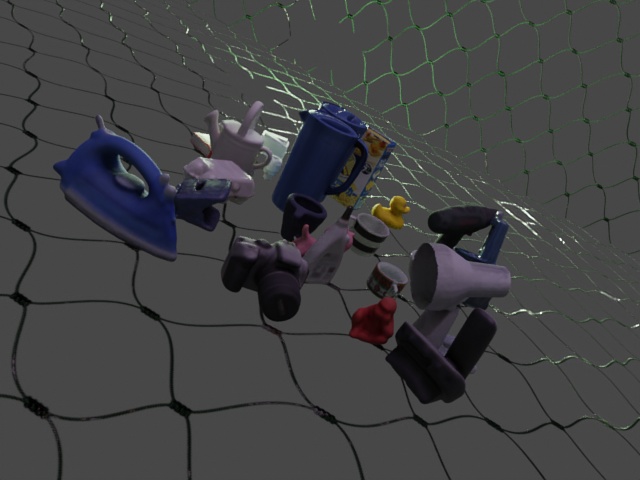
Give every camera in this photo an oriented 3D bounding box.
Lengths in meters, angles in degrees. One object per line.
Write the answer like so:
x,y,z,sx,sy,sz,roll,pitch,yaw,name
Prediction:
-0.082,0.062,0.959,0.143,0.100,0.136,20,24,-20,camera

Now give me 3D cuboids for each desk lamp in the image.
0.243,0.120,1.066,0.204,0.213,0.117,20,24,-21,desk lamp

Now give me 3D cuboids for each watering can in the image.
-0.190,-0.239,1.339,0.173,0.194,0.100,19,25,-21,watering can

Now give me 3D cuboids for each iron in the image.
-0.313,-0.091,0.958,0.258,0.141,0.119,35,24,14,iron

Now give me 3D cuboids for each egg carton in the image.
-0.216,-0.125,1.232,0.107,0.069,0.151,43,27,29,egg carton

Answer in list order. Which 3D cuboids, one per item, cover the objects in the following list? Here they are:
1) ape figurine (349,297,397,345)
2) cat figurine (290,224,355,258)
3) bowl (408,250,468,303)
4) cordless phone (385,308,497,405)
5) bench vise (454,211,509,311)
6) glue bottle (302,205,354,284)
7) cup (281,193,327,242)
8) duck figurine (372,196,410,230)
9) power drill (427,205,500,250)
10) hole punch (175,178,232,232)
0.104,0.140,1.021,0.077,0.092,0.076,41,26,26,ape figurine
0.011,0.004,1.163,0.128,0.117,0.067,17,25,-25,cat figurine
0.266,0.099,1.314,0.168,0.074,0.167,24,23,-11,bowl
0.209,0.169,0.961,0.094,0.185,0.147,0,36,-49,cordless phone
0.412,0.051,1.394,0.122,0.219,0.206,12,28,-34,bench vise
0.022,0.007,1.098,0.078,0.173,0.037,8,30,-39,glue bottle
-0.047,-0.035,1.207,0.091,0.095,0.118,31,23,4,cup
0.204,-0.086,1.612,0.105,0.086,0.077,20,24,-20,duck figurine
0.333,-0.001,1.427,0.230,0.208,0.075,6,32,-43,power drill
-0.230,-0.083,1.101,0.101,0.091,0.108,23,23,-13,hole punch
